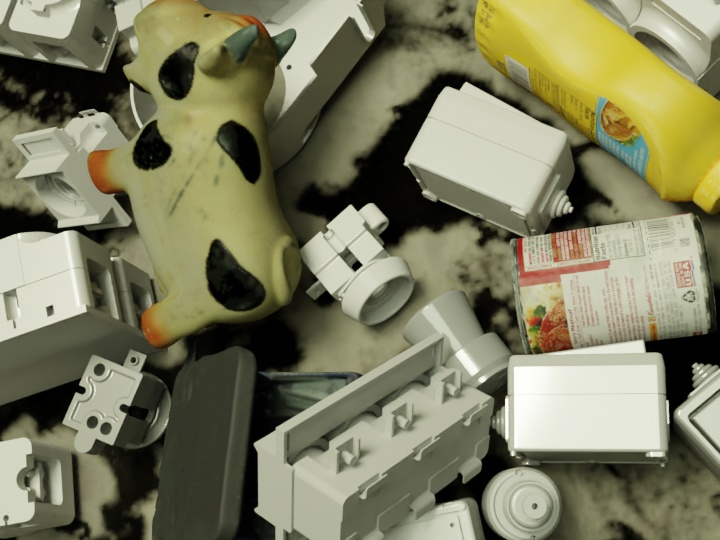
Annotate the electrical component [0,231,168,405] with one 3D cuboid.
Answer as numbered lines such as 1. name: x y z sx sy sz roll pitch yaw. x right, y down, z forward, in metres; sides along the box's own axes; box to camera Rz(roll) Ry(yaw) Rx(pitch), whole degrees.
1. electrical component: -0.232 0.039 0.669 0.186 0.105 0.060 -19 70 10

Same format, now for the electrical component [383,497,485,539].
1. electrical component: 0.041 0.176 0.581 0.062 0.061 0.096 -14 78 10

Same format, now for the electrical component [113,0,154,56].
1. electrical component: -0.135 -0.186 0.739 0.055 0.048 0.066 -20 70 18

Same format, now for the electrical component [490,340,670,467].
1. electrical component: 0.118 0.073 0.585 0.096 0.061 0.061 -2 74 15

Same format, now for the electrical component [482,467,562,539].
1. electrical component: 0.088 0.125 0.573 0.040 0.078 0.040 0 78 1

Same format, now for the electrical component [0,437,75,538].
1. electrical component: -0.228 0.138 0.666 0.089 0.055 0.050 -12 72 12

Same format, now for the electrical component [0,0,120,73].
1. electrical component: -0.210 -0.246 0.768 0.105 0.060 0.186 13 79 19

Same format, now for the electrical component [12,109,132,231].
1. electrical component: -0.181 -0.067 0.703 0.042 0.081 0.063 -4 44 36

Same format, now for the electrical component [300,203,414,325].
1. electrical component: 0.000 0.000 0.648 0.066 0.048 0.055 -42 61 1

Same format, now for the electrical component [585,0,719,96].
1. electrical component: 0.162 -0.173 0.627 0.062 0.089 0.150 -44 68 0

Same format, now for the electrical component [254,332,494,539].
1. electrical component: 0.011 0.094 0.559 0.063 0.121 0.078 25 126 35

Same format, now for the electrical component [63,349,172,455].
1. electrical component: -0.144 0.083 0.658 0.048 0.055 0.066 19 80 20

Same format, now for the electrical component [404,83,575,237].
1. electrical component: 0.085 -0.062 0.632 0.096 0.061 0.061 25 83 21

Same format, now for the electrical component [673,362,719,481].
1. electrical component: 0.208 0.083 0.557 0.062 0.061 0.096 -40 68 2

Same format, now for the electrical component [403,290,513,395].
1. electrical component: 0.058 0.046 0.618 0.045 0.045 0.055 -38 69 3
